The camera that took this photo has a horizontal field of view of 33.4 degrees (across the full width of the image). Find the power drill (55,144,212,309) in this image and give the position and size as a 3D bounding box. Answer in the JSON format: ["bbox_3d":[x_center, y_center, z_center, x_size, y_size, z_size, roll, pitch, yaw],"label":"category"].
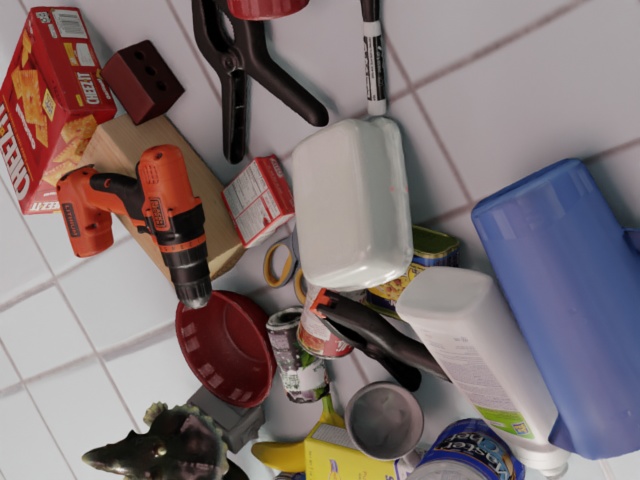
[{"bbox_3d":[-0.204,-0.015,1.191,0.188,0.057,0.184,2,109,37],"label":"power drill"}]

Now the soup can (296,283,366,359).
[{"bbox_3d":[0.015,0.070,1.165,0.069,0.068,0.102,32,129,25],"label":"soup can"}]

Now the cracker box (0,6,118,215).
[{"bbox_3d":[-0.335,-0.156,1.317,0.214,0.071,0.164,-50,56,45],"label":"cracker box"}]

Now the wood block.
[{"bbox_3d":[-0.180,-0.048,1.258,0.206,0.090,0.090,50,136,9],"label":"wood block"}]

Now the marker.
[{"bbox_3d":[0.051,-0.180,1.027,0.020,0.020,0.121,14,122,36],"label":"marker"}]

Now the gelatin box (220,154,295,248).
[{"bbox_3d":[-0.067,-0.043,1.194,0.089,0.030,0.073,-39,71,46],"label":"gelatin box"}]

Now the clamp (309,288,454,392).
[{"bbox_3d":[0.070,0.105,1.096,0.171,0.039,0.120,35,152,-21],"label":"clamp"}]

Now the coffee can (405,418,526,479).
[{"bbox_3d":[0.145,0.248,1.072,0.103,0.140,0.103,3,100,20],"label":"coffee can"}]

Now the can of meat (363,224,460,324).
[{"bbox_3d":[0.093,0.034,1.082,0.102,0.057,0.084,16,121,36],"label":"can of meat"}]

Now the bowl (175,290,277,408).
[{"bbox_3d":[-0.103,0.122,1.309,0.162,0.055,0.162,21,126,33],"label":"bowl"}]

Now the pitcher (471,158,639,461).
[{"bbox_3d":[0.239,0.052,0.921,0.243,0.149,0.145,63,152,0],"label":"pitcher"}]

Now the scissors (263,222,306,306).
[{"bbox_3d":[-0.008,0.001,1.183,0.096,0.016,0.202,49,136,13],"label":"scissors"}]

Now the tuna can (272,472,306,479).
[{"bbox_3d":[-0.025,0.334,1.373,0.086,0.033,0.086,21,126,33],"label":"tuna can"}]

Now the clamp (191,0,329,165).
[{"bbox_3d":[-0.089,-0.185,1.137,0.165,0.036,0.210,-27,91,47],"label":"clamp"}]

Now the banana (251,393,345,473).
[{"bbox_3d":[-0.021,0.253,1.325,0.198,0.037,0.070,-42,65,45],"label":"banana"}]

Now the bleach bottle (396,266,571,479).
[{"bbox_3d":[0.173,0.139,1.032,0.103,0.068,0.250,6,137,51],"label":"bleach bottle"}]

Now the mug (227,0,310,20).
[{"bbox_3d":[-0.042,-0.263,1.025,0.117,0.093,0.081,-5,120,5],"label":"mug"}]

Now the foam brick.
[{"bbox_3d":[-0.205,-0.183,1.234,0.078,0.052,0.051,54,137,3],"label":"foam brick"}]

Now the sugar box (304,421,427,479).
[{"bbox_3d":[0.070,0.275,1.222,0.176,0.048,0.093,11,120,26],"label":"sugar box"}]
